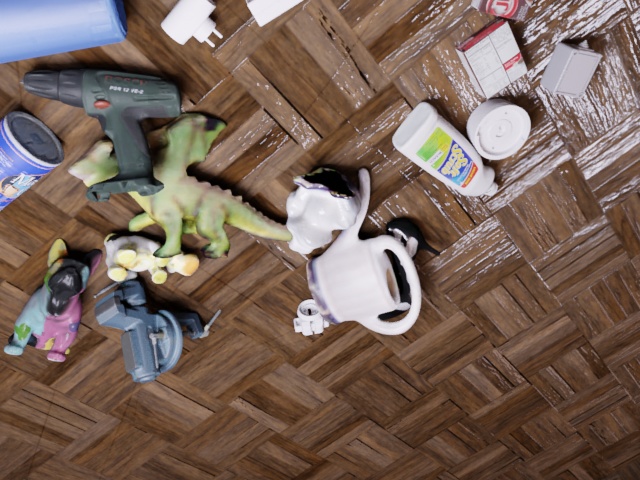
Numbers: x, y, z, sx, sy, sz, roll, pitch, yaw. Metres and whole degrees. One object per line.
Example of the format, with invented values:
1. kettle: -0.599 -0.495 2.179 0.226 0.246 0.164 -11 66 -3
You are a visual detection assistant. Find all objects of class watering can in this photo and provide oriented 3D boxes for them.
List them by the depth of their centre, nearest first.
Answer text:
1. watering can: 0.072 0.043 1.051 0.223 0.105 0.345 -19 99 20

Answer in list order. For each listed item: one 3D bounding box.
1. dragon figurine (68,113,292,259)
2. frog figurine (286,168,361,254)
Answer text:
1. dragon figurine: -0.214 -0.100 0.909 0.411 0.124 0.238 -2 116 -22
2. frog figurine: 0.003 -0.049 0.970 0.137 0.125 0.156 10 125 -3
